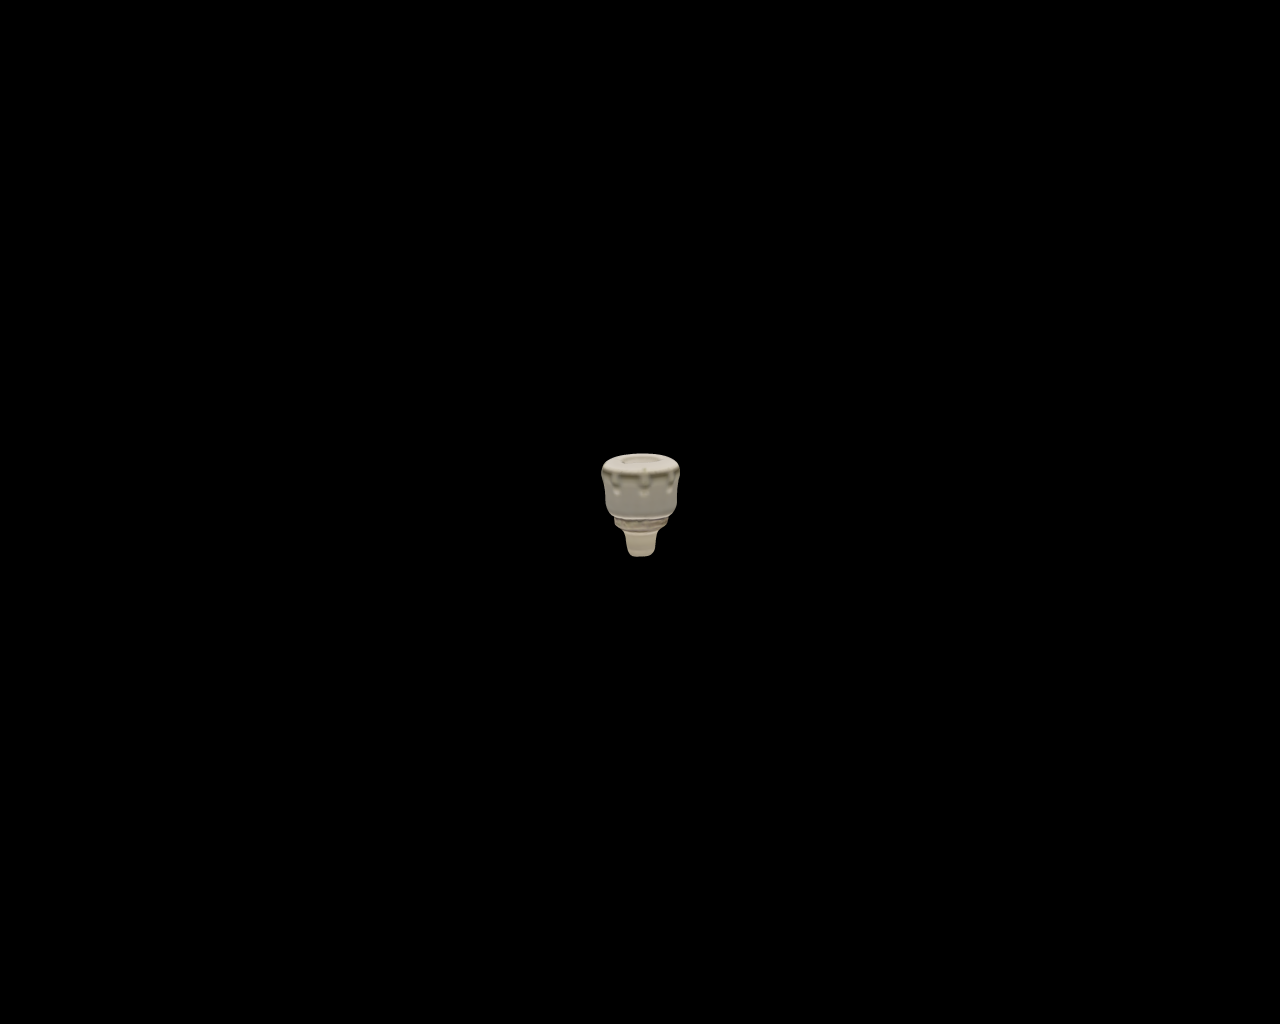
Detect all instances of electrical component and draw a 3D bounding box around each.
[{"bbox_3d":[0.001,-0.003,0.650,0.048,0.062,0.048,0,14,0],"label":"electrical component"}]
